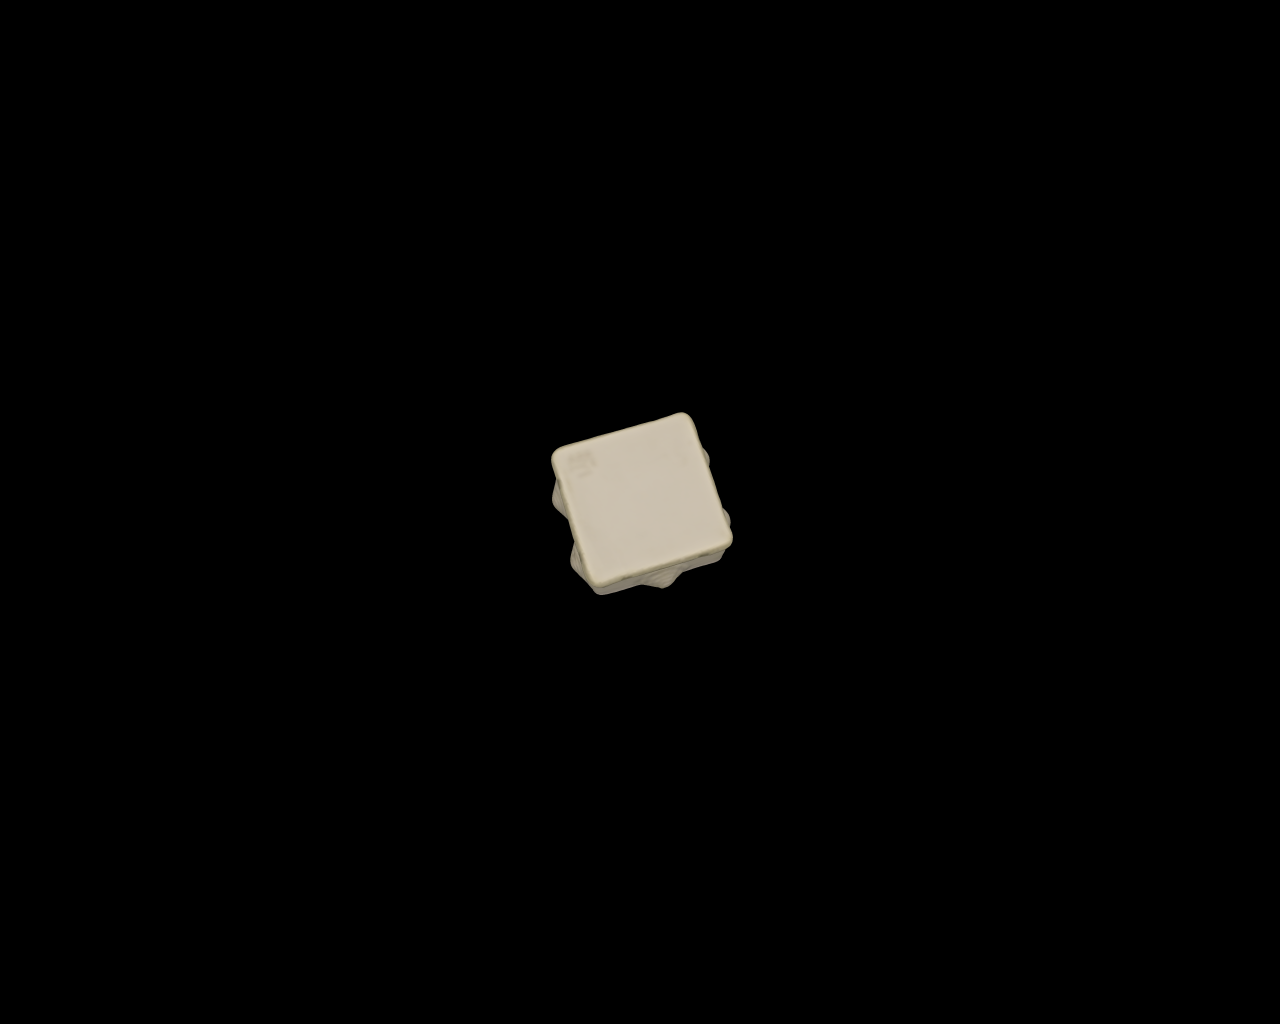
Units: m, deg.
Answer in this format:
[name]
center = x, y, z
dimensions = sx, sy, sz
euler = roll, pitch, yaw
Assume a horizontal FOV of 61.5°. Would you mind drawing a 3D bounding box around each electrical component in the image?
[electrical component]
center = 0.001, -0.003, 0.650
dimensions = 0.100, 0.100, 0.048
euler = -17, -15, -5
